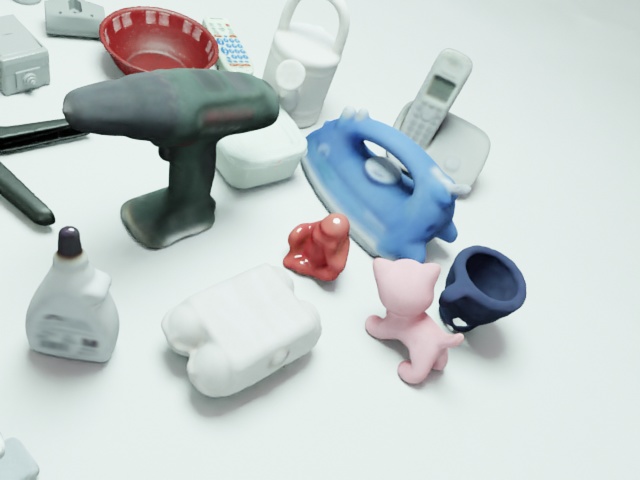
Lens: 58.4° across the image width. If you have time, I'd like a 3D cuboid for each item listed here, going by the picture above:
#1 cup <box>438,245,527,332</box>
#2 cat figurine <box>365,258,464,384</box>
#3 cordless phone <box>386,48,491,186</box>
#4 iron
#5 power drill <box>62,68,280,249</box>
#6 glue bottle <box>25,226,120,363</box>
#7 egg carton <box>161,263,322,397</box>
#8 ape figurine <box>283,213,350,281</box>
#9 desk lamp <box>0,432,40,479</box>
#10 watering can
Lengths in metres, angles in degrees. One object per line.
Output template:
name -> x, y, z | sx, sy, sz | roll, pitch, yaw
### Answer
cup -> 0.172, 0.071, 0.675 | 0.118, 0.095, 0.091 | -16, 60, -32
cat figurine -> 0.104, 0.076, 0.627 | 0.067, 0.117, 0.127 | -24, 64, -36
cordless phone -> 0.189, -0.169, 0.821 | 0.147, 0.185, 0.094 | 23, 47, -3
iron -> 0.075, -0.092, 0.739 | 0.258, 0.141, 0.119 | 44, 49, 16
power drill -> -0.151, -0.088, 0.595 | 0.230, 0.208, 0.075 | -28, 66, -37
glue bottle -> -0.208, 0.046, 0.483 | 0.078, 0.173, 0.037 | 14, 48, -11
egg carton -> -0.074, 0.089, 0.574 | 0.151, 0.069, 0.107 | -25, 65, -36
ape figurine -> 0.006, 0.002, 0.664 | 0.076, 0.092, 0.077 | -18, 60, -33
desk lamp -> -0.259, 0.174, 0.327 | 0.117, 0.213, 0.204 | 43, 49, 15
watering can -> -0.020, -0.256, 0.800 | 0.101, 0.194, 0.172 | 6, 50, -18
